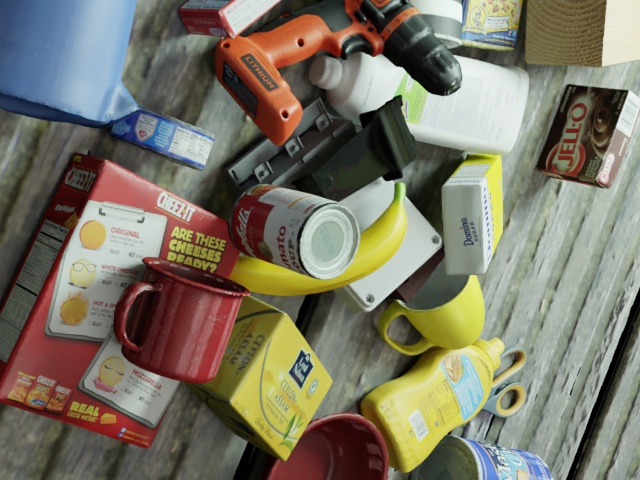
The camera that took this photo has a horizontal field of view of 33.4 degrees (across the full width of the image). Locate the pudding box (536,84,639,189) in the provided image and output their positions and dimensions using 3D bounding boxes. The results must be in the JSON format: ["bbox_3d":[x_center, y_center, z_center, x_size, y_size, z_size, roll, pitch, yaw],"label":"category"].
[{"bbox_3d":[0.312,-0.121,1.236,0.039,0.090,0.113,26,85,-40],"label":"pudding box"}]

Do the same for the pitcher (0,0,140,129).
[{"bbox_3d":[-0.206,-0.215,0.811,0.149,0.145,0.243,15,88,-50],"label":"pitcher"}]

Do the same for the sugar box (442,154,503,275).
[{"bbox_3d":[0.162,-0.030,1.111,0.176,0.048,0.093,-49,137,-70],"label":"sugar box"}]

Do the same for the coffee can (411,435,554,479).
[{"bbox_3d":[0.189,0.287,1.237,0.140,0.103,0.103,19,90,-38],"label":"coffee can"}]

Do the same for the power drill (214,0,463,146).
[{"bbox_3d":[0.013,-0.165,0.968,0.187,0.184,0.057,-36,163,-22],"label":"power drill"}]

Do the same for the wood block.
[{"bbox_3d":[0.313,-0.244,1.172,0.205,0.090,0.091,-19,113,-50],"label":"wood block"}]

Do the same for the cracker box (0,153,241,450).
[{"bbox_3d":[-0.180,0.055,0.923,0.164,0.072,0.213,29,83,-40],"label":"cracker box"}]

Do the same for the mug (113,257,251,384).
[{"bbox_3d":[-0.120,0.065,0.865,0.117,0.093,0.081,13,97,-54],"label":"mug"}]

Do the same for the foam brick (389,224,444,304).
[{"bbox_3d":[0.087,0.018,1.126,0.078,0.051,0.053,-50,125,-16],"label":"foam brick"}]

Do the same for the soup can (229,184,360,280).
[{"bbox_3d":[-0.022,-0.008,0.921,0.068,0.102,0.068,-11,108,-37],"label":"soup can"}]

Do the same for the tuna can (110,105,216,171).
[{"bbox_3d":[-0.135,-0.088,0.912,0.086,0.086,0.034,20,91,-38],"label":"tuna can"}]

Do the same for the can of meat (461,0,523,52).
[{"bbox_3d":[0.166,-0.244,1.117,0.101,0.058,0.084,0,103,-37],"label":"can of meat"}]

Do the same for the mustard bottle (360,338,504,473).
[{"bbox_3d":[0.137,0.168,1.196,0.191,0.058,0.096,-34,110,-26],"label":"mustard bottle"}]

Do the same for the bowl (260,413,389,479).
[{"bbox_3d":[-0.007,0.249,1.111,0.161,0.055,0.162,-10,107,-35],"label":"bowl"}]

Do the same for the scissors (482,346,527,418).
[{"bbox_3d":[0.181,0.206,1.266,0.201,0.016,0.096,-40,122,-22],"label":"scissors"}]

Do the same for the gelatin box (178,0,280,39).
[{"bbox_3d":[-0.071,-0.213,0.936,0.089,0.073,0.030,-44,124,-20],"label":"gelatin box"}]

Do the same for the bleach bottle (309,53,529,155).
[{"bbox_3d":[0.099,-0.154,1.087,0.250,0.068,0.102,9,94,-36],"label":"bleach bottle"}]

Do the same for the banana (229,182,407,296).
[{"bbox_3d":[0.005,0.015,0.996,0.197,0.070,0.037,-23,156,-12],"label":"banana"}]
